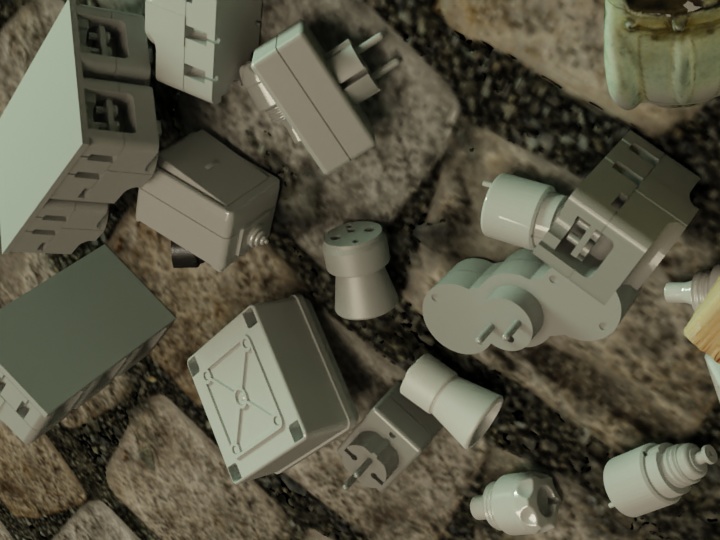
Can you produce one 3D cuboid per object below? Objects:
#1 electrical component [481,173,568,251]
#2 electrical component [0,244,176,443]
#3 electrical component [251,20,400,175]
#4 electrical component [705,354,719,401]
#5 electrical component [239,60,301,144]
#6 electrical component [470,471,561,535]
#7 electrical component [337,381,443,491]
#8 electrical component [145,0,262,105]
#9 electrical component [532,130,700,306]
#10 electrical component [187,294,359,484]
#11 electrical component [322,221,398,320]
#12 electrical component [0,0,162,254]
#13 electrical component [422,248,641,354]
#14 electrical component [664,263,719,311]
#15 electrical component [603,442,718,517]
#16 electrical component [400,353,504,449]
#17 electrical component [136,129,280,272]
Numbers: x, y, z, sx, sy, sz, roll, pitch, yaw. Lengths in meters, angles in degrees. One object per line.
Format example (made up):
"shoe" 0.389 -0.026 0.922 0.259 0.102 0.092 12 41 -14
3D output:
"electrical component" 0.108 -0.031 0.639 0.078 0.040 0.040 19 127 25
"electrical component" -0.237 0.059 0.867 0.089 0.150 0.061 46 132 3
"electrical component" -0.013 -0.117 0.664 0.076 0.047 0.083 -31 111 10
"electrical component" 0.241 0.067 0.594 0.077 0.065 0.047 -20 107 12
"electrical component" -0.052 -0.113 0.707 0.035 0.035 0.061 -14 110 40
"electrical component" 0.107 0.166 0.762 0.062 0.043 0.043 -18 106 43
"electrical component" 0.013 0.132 0.785 0.047 0.077 0.065 42 133 6
"electrical component" -0.102 -0.163 0.699 0.056 0.050 0.089 25 128 22
"electrical component" 0.143 -0.027 0.582 0.056 0.089 0.050 37 133 11
"electrical component" -0.068 0.090 0.806 0.109 0.056 0.108 -39 69 44
"electrical component" 0.000 0.000 0.733 0.045 0.045 0.055 6 120 33
"electrical component" -0.203 -0.093 0.766 0.186 0.060 0.105 -34 60 51
"electrical component" 0.096 0.025 0.659 0.138 0.074 0.052 -11 111 39
"electrical component" 0.202 0.013 0.604 0.061 0.035 0.035 -1 117 39
"electrical component" 0.191 0.128 0.680 0.040 0.040 0.078 51 134 -2
"electrical component" 0.061 0.088 0.748 0.065 0.044 0.044 34 132 20
"electrical component" -0.102 -0.050 0.763 0.096 0.062 0.061 31 131 17
